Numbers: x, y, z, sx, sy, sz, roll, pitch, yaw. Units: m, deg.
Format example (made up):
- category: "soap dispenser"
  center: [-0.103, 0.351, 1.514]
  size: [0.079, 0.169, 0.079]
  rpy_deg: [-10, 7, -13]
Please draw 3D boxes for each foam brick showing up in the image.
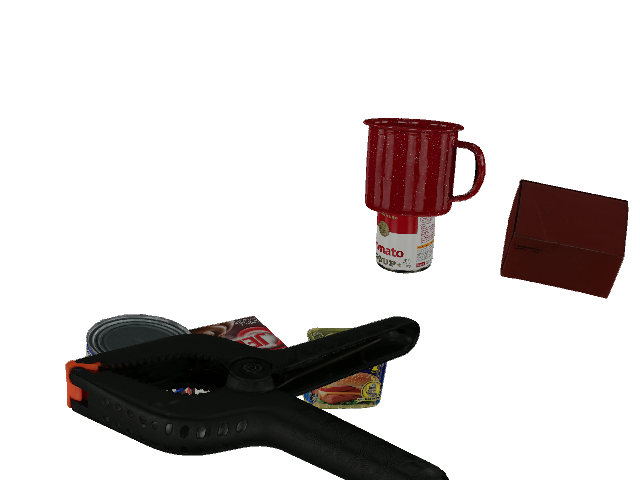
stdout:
- category: "foam brick"
  center: [0.171, -0.001, 0.748]
  size: [0.078, 0.051, 0.053]
  rpy_deg: [13, -36, 6]

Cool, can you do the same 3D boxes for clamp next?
- category: "clamp"
  center: [-0.033, 0.081, 0.595]
  size: [0.210, 0.036, 0.164]
  rpy_deg: [6, 25, 4]

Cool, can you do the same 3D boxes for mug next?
- category: "mug"
  center: [0.095, -0.067, 0.984]
  size: [0.117, 0.081, 0.093]
  rpy_deg: [7, 13, 20]

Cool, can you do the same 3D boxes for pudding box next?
- category: "pudding box"
  center: [-0.093, 0.118, 1.050]
  size: [0.113, 0.039, 0.090]
  rpy_deg: [-13, 27, -28]

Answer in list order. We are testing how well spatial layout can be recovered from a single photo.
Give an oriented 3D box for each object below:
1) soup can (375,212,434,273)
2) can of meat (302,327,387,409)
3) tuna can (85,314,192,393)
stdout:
- category: "soup can"
  center: [0.099, -0.021, 1.242]
  size: [0.068, 0.102, 0.068]
  rpy_deg: [0, 24, 0]
- category: "can of meat"
  center: [0.030, 0.157, 1.301]
  size: [0.102, 0.084, 0.057]
  rpy_deg: [2, 24, -15]
- category: "tuna can"
  center: [-0.142, 0.093, 0.843]
  size: [0.086, 0.034, 0.086]
  rpy_deg: [8, 22, -3]
